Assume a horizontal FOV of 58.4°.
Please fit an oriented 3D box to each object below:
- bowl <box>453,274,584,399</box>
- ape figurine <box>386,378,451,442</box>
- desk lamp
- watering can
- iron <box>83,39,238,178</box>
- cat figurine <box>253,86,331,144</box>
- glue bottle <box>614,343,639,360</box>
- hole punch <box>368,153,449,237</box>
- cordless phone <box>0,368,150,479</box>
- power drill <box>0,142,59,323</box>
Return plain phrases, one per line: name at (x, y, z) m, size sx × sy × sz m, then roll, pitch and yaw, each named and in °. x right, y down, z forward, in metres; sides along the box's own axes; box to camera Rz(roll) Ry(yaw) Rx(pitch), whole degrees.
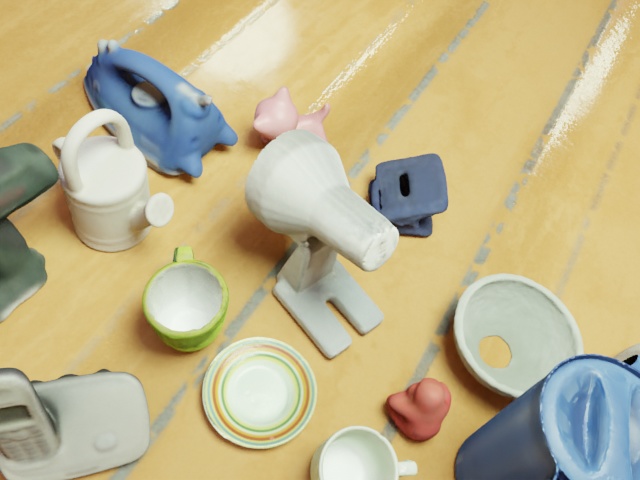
bowl at (0.240, 0.131, 0.732) m, size 0.167 × 0.075 × 0.167 m, roll 6°, pitch 58°, yaw -9°
ape figurine at (0.119, 0.188, 0.661) m, size 0.078 × 0.092 × 0.076 m, roll 9°, pitch 58°, yaw -6°
desk lamp at (0.006, 0.002, 0.678) m, size 0.118 × 0.213 × 0.203 m, roll -33°, pitch 70°, yaw -27°
watering can at (-0.249, -0.073, 0.681) m, size 0.173 × 0.194 × 0.101 m, roll 16°, pitch 57°, yaw -2°
iron at (-0.241, -0.204, 0.794) m, size 0.258 × 0.141 × 0.119 m, roll 33°, pitch 58°, yaw 9°
cat figurine at (-0.043, -0.172, 0.831) m, size 0.128 × 0.118 × 0.067 m, roll -12°, pitch 62°, yaw -18°
glue bottle at (0.434, 0.150, 0.704) m, size 0.037 × 0.173 × 0.078 m, roll -24°, pitch 66°, yaw -24°
hole punch at (0.123, -0.065, 0.818) m, size 0.101 × 0.091 × 0.108 m, roll 4°, pitch 58°, yaw -9°
cordless phone at (-0.242, 0.163, 0.543) m, size 0.148 × 0.185 × 0.094 m, roll -10°, pitch 61°, yaw -17°
power drill at (-0.368, 0.008, 0.597) m, size 0.075 × 0.208 × 0.230 m, roll 33°, pitch 58°, yaw 9°
